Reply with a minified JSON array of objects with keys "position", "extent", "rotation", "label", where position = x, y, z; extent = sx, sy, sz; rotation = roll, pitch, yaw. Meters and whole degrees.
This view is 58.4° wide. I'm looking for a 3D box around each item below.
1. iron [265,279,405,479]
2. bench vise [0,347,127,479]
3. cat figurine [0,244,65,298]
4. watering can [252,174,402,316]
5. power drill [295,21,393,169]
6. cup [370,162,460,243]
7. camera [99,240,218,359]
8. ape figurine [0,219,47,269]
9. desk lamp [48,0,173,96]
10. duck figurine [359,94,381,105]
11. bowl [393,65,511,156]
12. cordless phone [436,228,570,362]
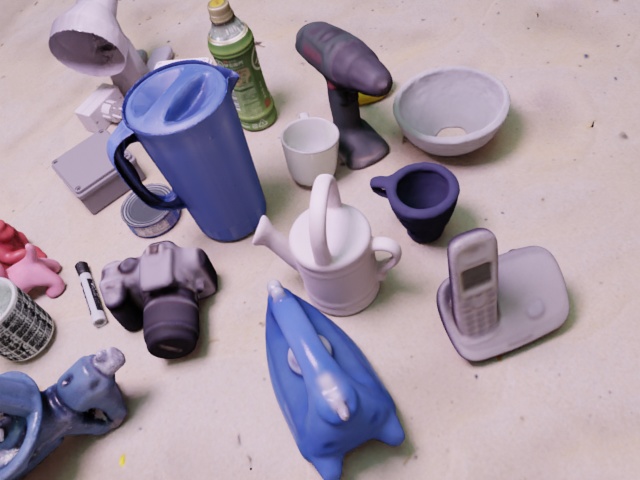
[{"position":[-0.015,0.123,0.638],"extent":[0.119,0.142,0.257],"rotation":[-28,54,-9],"label":"iron"},{"position":[-0.330,0.169,0.625],"extent":[0.121,0.220,0.208],"rotation":[29,65,29],"label":"bench vise"},{"position":[-0.445,0.051,0.800],"extent":[0.128,0.118,0.067],"rotation":[-32,54,-11],"label":"cat figurine"},{"position":[0.006,0.004,0.687],"extent":[0.173,0.194,0.101],"rotation":[-14,53,2],"label":"watering can"},{"position":[0.043,-0.208,0.825],"extent":[0.076,0.209,0.229],"rotation":[-30,54,-9],"label":"power drill"},{"position":[0.124,-0.043,0.758],"extent":[0.117,0.095,0.092],"rotation":[13,58,21],"label":"cup"},{"position":[-0.211,0.080,0.738],"extent":[0.143,0.101,0.136],"rotation":[-14,53,2],"label":"camera"},{"position":[-0.469,0.004,0.856],"extent":[0.076,0.092,0.077],"rotation":[-20,53,-2],"label":"ape figurine"},{"position":[-0.369,-0.352,1.017],"extent":[0.117,0.214,0.203],"rotation":[-3,54,11],"label":"desk lamp"},{"position":[0.065,-0.279,0.949],"extent":[0.104,0.086,0.077],"rotation":[-1,54,12],"label":"duck figurine"},{"position":[0.195,-0.180,0.856],"extent":[0.167,0.075,0.167],"rotation":[-6,53,8],"label":"bowl"},{"position":[0.200,0.043,0.622],"extent":[0.147,0.185,0.094],"rotation":[-23,53,-5],"label":"cordless phone"}]
